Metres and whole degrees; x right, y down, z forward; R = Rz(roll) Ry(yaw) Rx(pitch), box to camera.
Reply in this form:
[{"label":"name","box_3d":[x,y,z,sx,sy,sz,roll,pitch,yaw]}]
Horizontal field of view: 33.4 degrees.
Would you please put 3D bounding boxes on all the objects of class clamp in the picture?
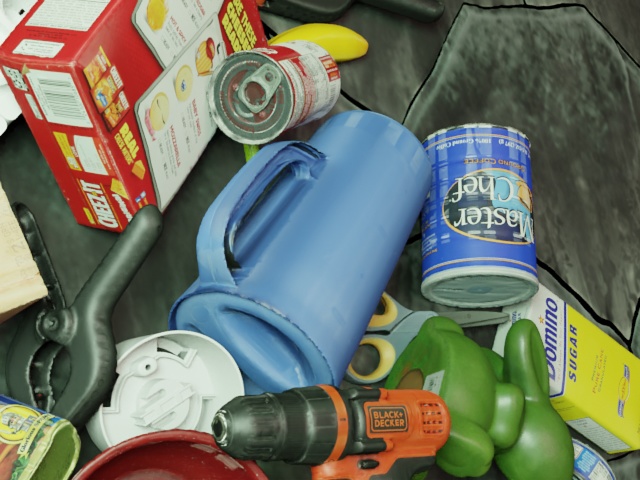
[{"label":"clamp","box_3d":[0.019,-0.243,0.978,0.209,0.036,0.164,-37,91,-38]},{"label":"clamp","box_3d":[-0.175,0.050,0.706,0.039,0.120,0.171,31,72,-58]}]

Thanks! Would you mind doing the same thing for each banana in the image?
[{"label":"banana","box_3d":[-0.026,-0.143,0.916,0.197,0.037,0.069,-49,124,-37]}]

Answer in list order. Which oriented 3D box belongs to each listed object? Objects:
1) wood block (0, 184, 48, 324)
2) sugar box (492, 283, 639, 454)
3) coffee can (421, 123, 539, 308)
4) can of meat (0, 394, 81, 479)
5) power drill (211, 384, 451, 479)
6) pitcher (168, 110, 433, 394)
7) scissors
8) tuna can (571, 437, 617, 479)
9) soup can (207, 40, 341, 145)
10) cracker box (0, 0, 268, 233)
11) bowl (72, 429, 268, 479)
[{"label":"wood block","box_3d":[-0.279,0.037,0.614,0.205,0.091,0.090,-24,89,-41]},{"label":"sugar box","box_3d":[0.245,0.124,1.028,0.176,0.048,0.093,36,55,-25]},{"label":"coffee can","box_3d":[0.141,-0.020,0.958,0.102,0.103,0.140,15,66,-34]},{"label":"can of meat","box_3d":[-0.204,0.140,0.634,0.084,0.057,0.102,18,55,14]},{"label":"power drill","box_3d":[0.018,0.186,0.684,0.184,0.057,0.187,4,73,-35]},{"label":"pitcher","box_3d":[-0.005,0.001,0.816,0.145,0.149,0.242,32,51,-1]},{"label":"scissors","box_3d":[0.086,0.089,0.926,0.201,0.016,0.096,17,69,-28]},{"label":"tuna can","box_3d":[0.219,0.216,0.949,0.033,0.086,0.086,-42,102,-37]},{"label":"soup can","box_3d":[-0.032,-0.114,0.809,0.068,0.069,0.102,62,27,-3]},{"label":"cracker box","box_3d":[-0.124,-0.135,0.760,0.164,0.072,0.213,75,33,-48]},{"label":"bowl","box_3d":[-0.106,0.198,0.687,0.161,0.055,0.162,-1,92,-24]}]
